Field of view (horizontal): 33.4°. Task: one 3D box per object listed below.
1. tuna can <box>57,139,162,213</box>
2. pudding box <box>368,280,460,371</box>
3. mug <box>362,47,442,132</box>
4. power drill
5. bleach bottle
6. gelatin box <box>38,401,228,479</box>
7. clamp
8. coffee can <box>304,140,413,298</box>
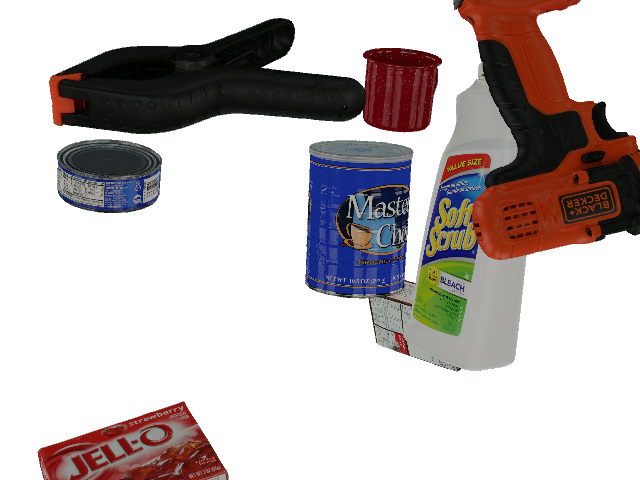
[{"bbox_3d":[-0.176,-0.054,0.889,0.086,0.034,0.086,6,24,-3],"label":"tuna can"},{"bbox_3d":[0.113,0.093,1.218,0.114,0.090,0.039,15,46,28],"label":"pudding box"},{"bbox_3d":[0.101,-0.181,1.271,0.093,0.081,0.117,21,28,34],"label":"mug"},{"bbox_3d":[0.171,-0.093,0.675,0.184,0.187,0.057,-14,-1,-4],"label":"power drill"},{"bbox_3d":[0.127,-0.027,0.877,0.067,0.251,0.103,-4,16,-32],"label":"bleach bottle"},{"bbox_3d":[-0.103,0.130,0.585,0.089,0.030,0.073,-15,29,-20],"label":"gelatin box"},{"bbox_3d":[-0.070,-0.096,0.618,0.171,0.039,0.120,-4,26,-14],"label":"clamp"},{"bbox_3d":[0.037,-0.024,1.066,0.103,0.140,0.103,2,13,-1],"label":"coffee can"}]
